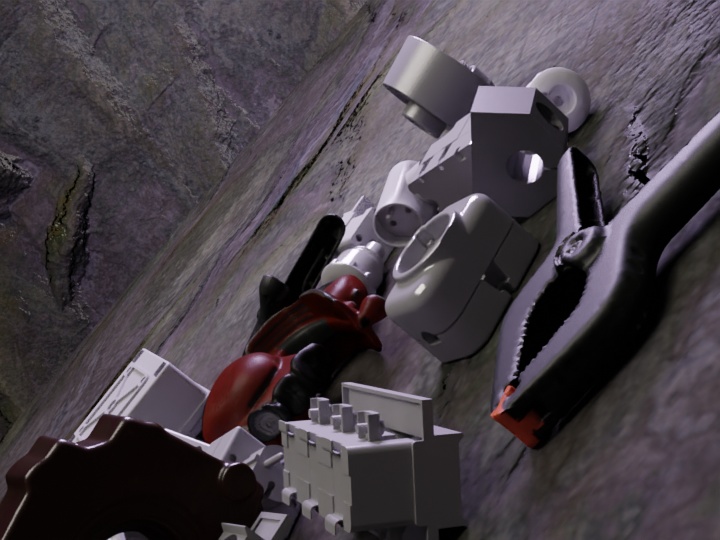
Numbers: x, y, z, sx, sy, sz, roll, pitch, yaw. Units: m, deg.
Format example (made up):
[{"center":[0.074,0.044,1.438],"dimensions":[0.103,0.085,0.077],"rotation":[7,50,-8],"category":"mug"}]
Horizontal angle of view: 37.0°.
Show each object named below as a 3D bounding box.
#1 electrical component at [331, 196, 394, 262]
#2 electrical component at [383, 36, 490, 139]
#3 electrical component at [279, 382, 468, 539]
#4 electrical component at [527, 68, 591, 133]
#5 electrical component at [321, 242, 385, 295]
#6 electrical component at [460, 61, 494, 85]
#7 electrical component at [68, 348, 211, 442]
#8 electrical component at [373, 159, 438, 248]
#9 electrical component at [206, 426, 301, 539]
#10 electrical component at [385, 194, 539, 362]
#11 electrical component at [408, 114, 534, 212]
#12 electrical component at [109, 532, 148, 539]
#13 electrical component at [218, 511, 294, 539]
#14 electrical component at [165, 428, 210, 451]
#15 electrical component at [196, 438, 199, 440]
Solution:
[{"center":[0.003,-0.026,0.969],"dimensions":[0.081,0.042,0.064],"rotation":[-56,19,-22],"category":"electrical component"},{"center":[0.070,-0.153,0.963],"dimensions":[0.060,0.108,0.108],"rotation":[-55,13,4],"category":"electrical component"},{"center":[0.001,0.103,0.561],"dimensions":[0.121,0.063,0.078],"rotation":[174,93,-71],"category":"electrical component"},{"center":[0.138,-0.121,0.791],"dimensions":[0.048,0.048,0.062],"rotation":[-51,7,-4],"category":"electrical component"},{"center":[0.000,0.000,0.905],"dimensions":[0.048,0.048,0.062],"rotation":[-36,11,45],"category":"electrical component"},{"center":[0.097,-0.180,1.035],"dimensions":[0.043,0.062,0.043],"rotation":[-46,14,15],"category":"electrical component"},{"center":[-0.177,0.124,0.858],"dimensions":[0.108,0.056,0.109],"rotation":[-53,19,-12],"category":"electrical component"},{"center":[0.051,-0.068,0.919],"dimensions":[0.079,0.044,0.077],"rotation":[-41,16,32],"category":"electrical component"},{"center":[-0.063,0.136,0.694],"dimensions":[0.077,0.066,0.047],"rotation":[-36,20,45],"category":"electrical component"},{"center":[0.061,0.002,0.675],"dimensions":[0.095,0.059,0.054],"rotation":[-57,15,-27],"category":"electrical component"},{"center":[0.089,-0.084,0.832],"dimensions":[0.089,0.050,0.055],"rotation":[-30,24,53],"category":"electrical component"},{"center":[-0.166,0.231,0.717],"dimensions":[0.061,0.089,0.150],"rotation":[-47,14,11],"category":"electrical component"},{"center":[-0.057,0.174,0.581],"dimensions":[0.081,0.064,0.042],"rotation":[-56,16,-22],"category":"electrical component"},{"center":[-0.111,0.165,0.774],"dimensions":[0.075,0.083,0.047],"rotation":[87,-154,-49],"category":"electrical component"},{"center":[-0.156,0.163,0.956],"dimensions":[0.065,0.047,0.076],"rotation":[-49,-2,-5],"category":"electrical component"}]
